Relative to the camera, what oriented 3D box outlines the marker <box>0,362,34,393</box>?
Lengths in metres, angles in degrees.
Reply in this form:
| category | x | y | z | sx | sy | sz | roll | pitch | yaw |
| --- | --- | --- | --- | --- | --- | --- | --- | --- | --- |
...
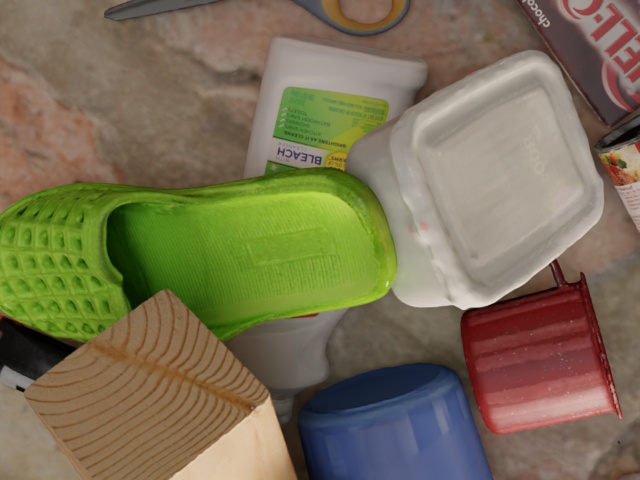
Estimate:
| category | x | y | z | sx | sy | sz | roll | pitch | yaw |
| --- | --- | --- | --- | --- | --- | --- | --- | --- | --- |
| marker | -0.191 | 0.104 | 0.746 | 0.121 | 0.020 | 0.020 | 25 | 103 | 1 |

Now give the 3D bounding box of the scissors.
| category | x | y | z | sx | sy | sz | roll | pitch | yaw |
| --- | --- | --- | --- | --- | --- | --- | --- | --- | --- |
| scissors | -0.031 | -0.150 | 0.680 | 0.202 | 0.016 | 0.096 | -26 | 97 | 11 |

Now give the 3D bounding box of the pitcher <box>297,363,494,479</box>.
| category | x | y | z | sx | sy | sz | roll | pitch | yaw |
| --- | --- | --- | --- | --- | --- | --- | --- | --- | --- |
| pitcher | 0.057 | 0.210 | 0.688 | 0.149 | 0.145 | 0.243 | -17 | 96 | -19 |

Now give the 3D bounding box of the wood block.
| category | x | y | z | sx | sy | sz | roll | pitch | yaw |
| --- | --- | --- | --- | --- | --- | --- | --- | --- | --- |
| wood block | -0.071 | 0.133 | 0.588 | 0.090 | 0.206 | 0.091 | -37 | 57 | -19 |

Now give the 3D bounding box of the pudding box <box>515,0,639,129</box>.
| category | x | y | z | sx | sy | sz | roll | pitch | yaw |
| --- | --- | --- | --- | --- | --- | --- | --- | --- | --- |
| pudding box | 0.179 | -0.138 | 0.646 | 0.090 | 0.039 | 0.113 | -37 | 95 | 12 |

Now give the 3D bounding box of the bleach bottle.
| category | x | y | z | sx | sy | sz | roll | pitch | yaw |
| --- | --- | --- | --- | --- | --- | --- | --- | --- | --- |
| bleach bottle | -0.004 | 0.001 | 0.684 | 0.102 | 0.068 | 0.251 | 11 | 104 | 3 |

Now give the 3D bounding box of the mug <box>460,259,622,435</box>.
| category | x | y | z | sx | sy | sz | roll | pitch | yaw |
| --- | --- | --- | --- | --- | --- | --- | --- | --- | --- |
| mug | 0.134 | 0.063 | 0.667 | 0.081 | 0.093 | 0.117 | -15 | 93 | 14 |

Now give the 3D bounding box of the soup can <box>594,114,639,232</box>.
| category | x | y | z | sx | sy | sz | roll | pitch | yaw |
| --- | --- | --- | --- | --- | --- | --- | --- | --- | --- |
| soup can | 0.221 | -0.028 | 0.648 | 0.068 | 0.068 | 0.102 | -29 | 97 | 11 |

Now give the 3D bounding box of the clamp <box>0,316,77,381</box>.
| category | x | y | z | sx | sy | sz | roll | pitch | yaw |
| --- | --- | --- | --- | --- | --- | --- | --- | --- | --- |
| clamp | -0.144 | 0.097 | 0.708 | 0.172 | 0.120 | 0.039 | 23 | 78 | 31 |
